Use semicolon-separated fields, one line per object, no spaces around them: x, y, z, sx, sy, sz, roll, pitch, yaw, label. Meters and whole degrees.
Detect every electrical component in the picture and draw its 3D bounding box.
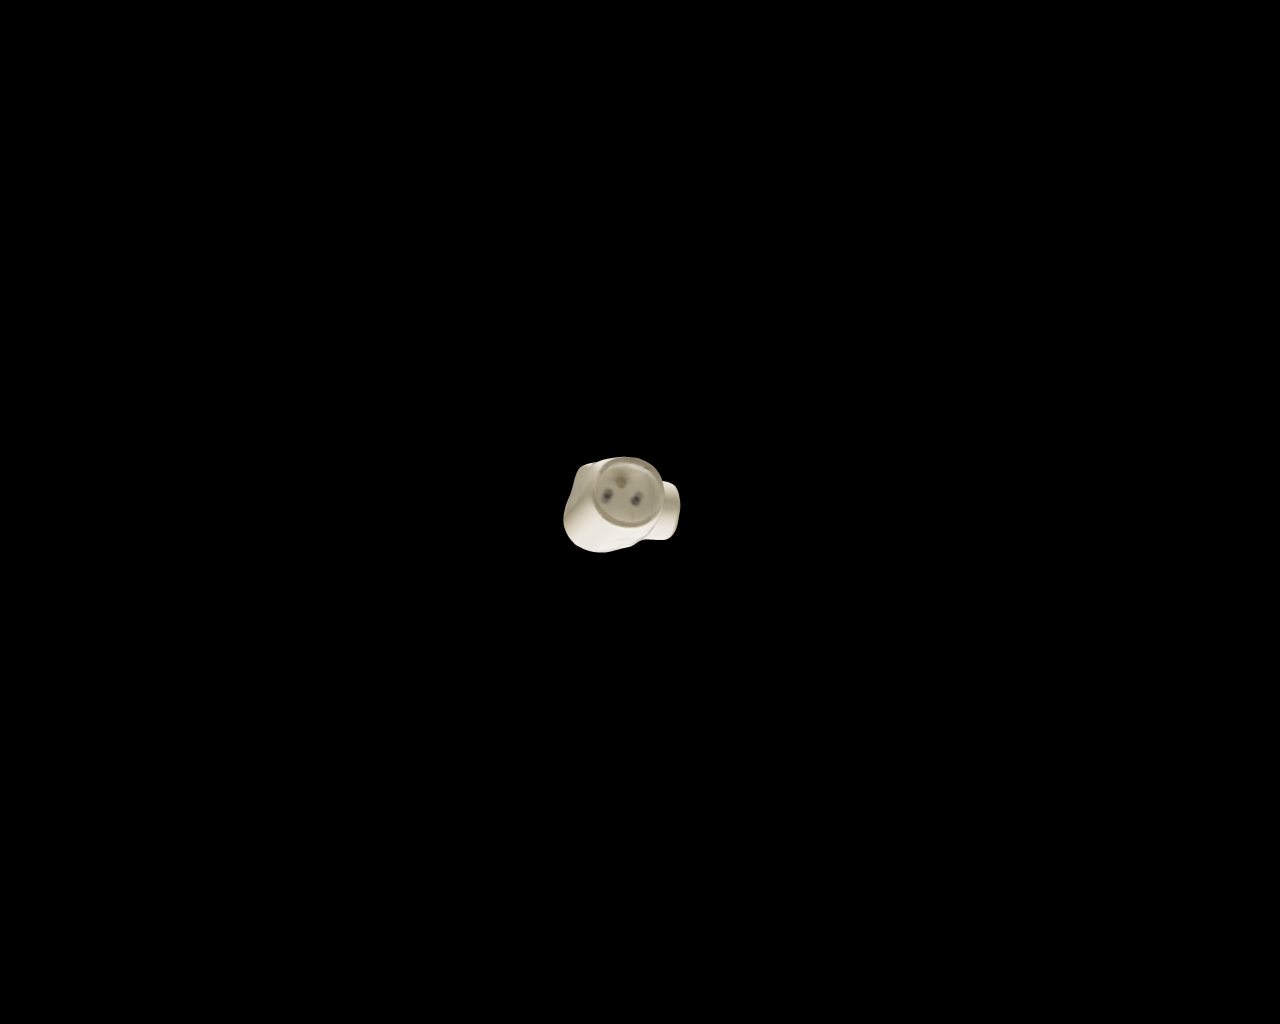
0.001;-0.003;0.650;0.079;0.043;0.077;4;-14;-15;electrical component
